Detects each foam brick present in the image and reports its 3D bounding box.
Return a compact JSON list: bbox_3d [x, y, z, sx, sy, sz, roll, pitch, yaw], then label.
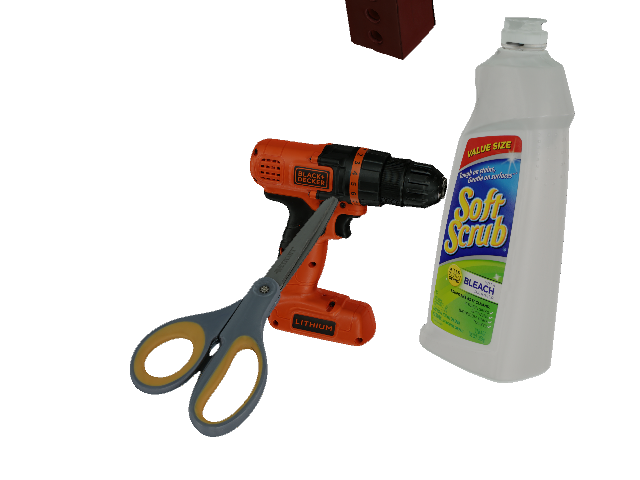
[{"bbox_3d":[0.054,-0.192,0.841,0.053,0.051,0.078,24,-30,27],"label":"foam brick"}]

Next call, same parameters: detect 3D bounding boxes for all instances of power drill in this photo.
[{"bbox_3d":[0.021,0.001,1.000,0.185,0.188,0.057,11,22,18],"label":"power drill"}]

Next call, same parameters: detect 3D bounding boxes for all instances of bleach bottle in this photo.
[{"bbox_3d":[0.128,-0.032,0.761,0.067,0.251,0.103,-9,20,-34],"label":"bleach bottle"}]

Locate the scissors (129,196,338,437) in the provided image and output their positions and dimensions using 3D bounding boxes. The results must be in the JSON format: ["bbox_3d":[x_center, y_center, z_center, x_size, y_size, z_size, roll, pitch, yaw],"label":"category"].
[{"bbox_3d":[-0.057,0.038,0.700,0.096,0.201,0.016,9,-40,11],"label":"scissors"}]
